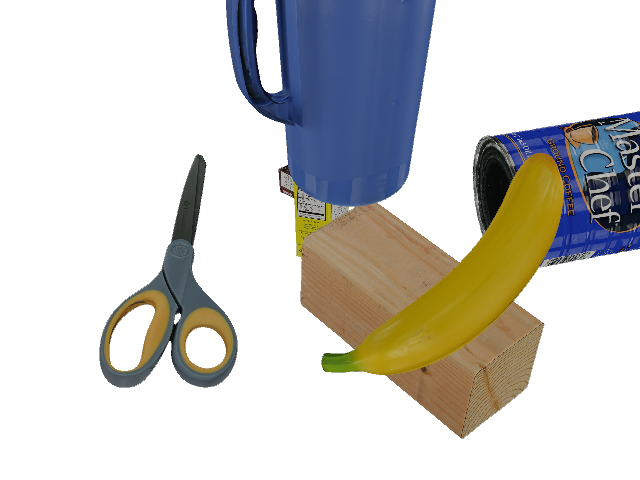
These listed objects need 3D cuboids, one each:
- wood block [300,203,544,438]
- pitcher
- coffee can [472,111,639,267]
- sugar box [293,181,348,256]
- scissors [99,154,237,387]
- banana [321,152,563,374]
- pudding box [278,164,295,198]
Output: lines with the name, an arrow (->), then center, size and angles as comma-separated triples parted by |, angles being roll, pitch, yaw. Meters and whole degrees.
wood block -> 0.083, 0.065, 0.947 | 0.090, 0.091, 0.206 | -31, 53, -30
pitcher -> 0.017, -0.147, 0.866 | 0.149, 0.243, 0.145 | 12, 43, 12
coffee can -> 0.195, -0.037, 0.784 | 0.140, 0.103, 0.103 | -10, 1, -8
sugar box -> 0.001, -0.071, 1.126 | 0.048, 0.176, 0.093 | 8, 46, 12
scissors -> -0.081, 0.022, 0.726 | 0.096, 0.201, 0.016 | 20, -39, 7
banana -> 0.087, 0.015, 0.611 | 0.197, 0.037, 0.070 | -40, 45, -20
pudding box -> 0.015, -0.083, 1.404 | 0.090, 0.039, 0.113 | 26, 42, 37
